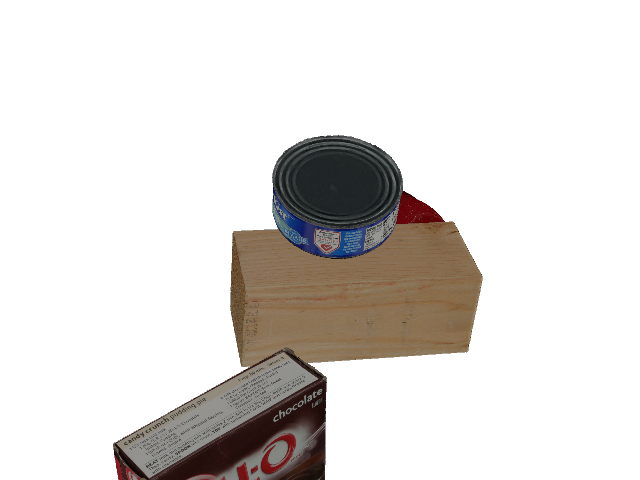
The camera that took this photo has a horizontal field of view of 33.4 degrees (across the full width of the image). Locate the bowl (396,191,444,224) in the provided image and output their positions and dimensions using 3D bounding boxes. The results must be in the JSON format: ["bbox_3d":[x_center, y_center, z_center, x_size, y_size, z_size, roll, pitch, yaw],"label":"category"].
[{"bbox_3d":[0.104,0.018,1.207,0.161,0.162,0.055,0,-6,-42],"label":"bowl"}]

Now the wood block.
[{"bbox_3d":[0.027,0.047,0.955,0.206,0.090,0.091,-3,34,-11],"label":"wood block"}]

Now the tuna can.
[{"bbox_3d":[0.010,-0.029,0.708,0.086,0.086,0.034,0,-42,-5],"label":"tuna can"}]

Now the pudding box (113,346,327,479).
[{"bbox_3d":[-0.049,0.119,0.556,0.113,0.090,0.039,-29,46,-33],"label":"pudding box"}]
